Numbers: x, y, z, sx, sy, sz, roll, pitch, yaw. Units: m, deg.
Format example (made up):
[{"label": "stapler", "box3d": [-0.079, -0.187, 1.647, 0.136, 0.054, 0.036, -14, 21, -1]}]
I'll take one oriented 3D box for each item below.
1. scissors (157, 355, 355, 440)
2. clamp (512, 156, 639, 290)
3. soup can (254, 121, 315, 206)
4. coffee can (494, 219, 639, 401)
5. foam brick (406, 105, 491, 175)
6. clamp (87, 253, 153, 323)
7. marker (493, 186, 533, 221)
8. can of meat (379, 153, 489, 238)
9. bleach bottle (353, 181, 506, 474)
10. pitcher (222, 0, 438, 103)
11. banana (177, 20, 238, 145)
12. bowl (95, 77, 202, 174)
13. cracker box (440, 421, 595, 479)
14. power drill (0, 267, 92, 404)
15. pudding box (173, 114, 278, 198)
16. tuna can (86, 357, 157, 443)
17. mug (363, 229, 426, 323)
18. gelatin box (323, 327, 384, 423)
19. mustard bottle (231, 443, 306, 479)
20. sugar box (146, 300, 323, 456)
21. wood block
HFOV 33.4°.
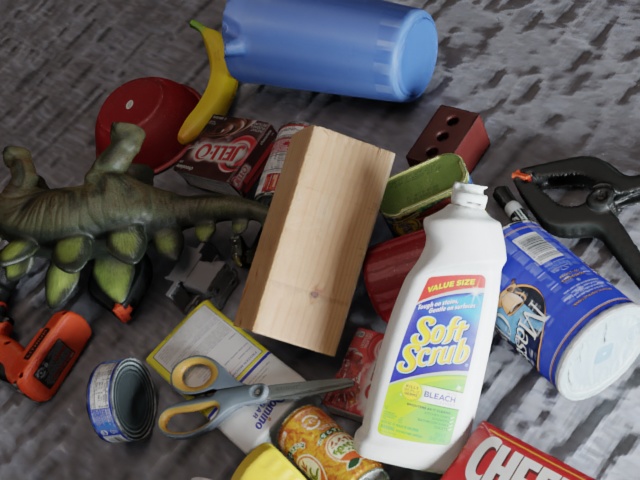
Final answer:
[{"label": "scissors", "box3d": [-0.069, 0.136, 1.040, 0.202, 0.016, 0.096, -22, 52, 9]}, {"label": "clamp", "box3d": [0.278, -0.025, 1.037, 0.210, 0.036, 0.164, 13, 63, 34]}, {"label": "soup can", "box3d": [-0.029, -0.074, 1.201, 0.069, 0.068, 0.102, 2, 57, 27]}, {"label": "coffee can", "box3d": [0.209, 0.061, 0.962, 0.103, 0.102, 0.140, -39, 49, -6]}, {"label": "foam brick", "box3d": [0.138, -0.096, 1.147, 0.053, 0.051, 0.078, 20, 67, 35]}, {"label": "clamp", "box3d": [-0.227, 0.017, 1.251, 0.120, 0.039, 0.171, -31, 50, 8]}, {"label": "marker", "box3d": [0.208, -0.014, 1.074, 0.020, 0.020, 0.121, -31, 49, 2]}, {"label": "can of meat", "box3d": [0.114, -0.034, 1.091, 0.102, 0.084, 0.057, -24, 49, 8]}, {"label": "bleach bottle", "box3d": [0.101, 0.072, 0.938, 0.102, 0.068, 0.251, 11, 96, 6]}, {"label": "pitcher", "box3d": [0.018, -0.239, 1.273, 0.243, 0.145, 0.149, 16, 76, 30]}, {"label": "banana", "box3d": [-0.139, -0.198, 1.359, 0.069, 0.037, 0.198, 1, 57, 1]}, {"label": "bowl", "box3d": [-0.230, -0.156, 1.369, 0.162, 0.055, 0.162, -13, 51, 17]}, {"label": "cracker box", "box3d": [0.144, 0.274, 0.856, 0.164, 0.072, 0.213, 24, 69, 38]}, {"label": "power drill", "box3d": [-0.356, 0.100, 1.240, 0.188, 0.057, 0.184, 14, 66, 36]}, {"label": "pudding box", "box3d": [-0.109, -0.101, 1.267, 0.114, 0.039, 0.090, 13, 62, 47]}, {"label": "tuna can", "box3d": [-0.204, 0.165, 1.097, 0.034, 0.086, 0.086, -10, 52, 20]}, {"label": "mug", "box3d": [0.097, 0.046, 1.048, 0.082, 0.093, 0.117, -18, 87, 19]}, {"label": "gelatin box", "box3d": [0.055, 0.134, 1.031, 0.073, 0.030, 0.089, 13, 63, 31]}, {"label": "mustard bottle", "box3d": [-0.082, 0.280, 0.951, 0.191, 0.096, 0.058, -45, 11, -9]}, {"label": "sugar box", "box3d": [-0.089, 0.143, 1.086, 0.093, 0.048, 0.176, -46, 53, -11]}, {"label": "wood block", "box3d": [-0.007, 0.001, 1.055, 0.090, 0.090, 0.206, 176, 111, -75]}]
